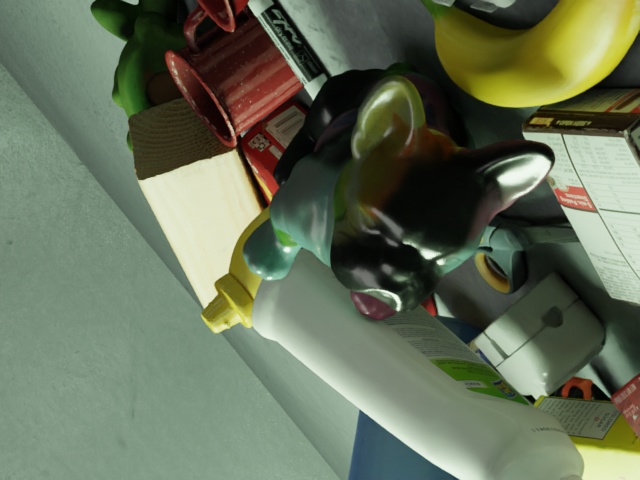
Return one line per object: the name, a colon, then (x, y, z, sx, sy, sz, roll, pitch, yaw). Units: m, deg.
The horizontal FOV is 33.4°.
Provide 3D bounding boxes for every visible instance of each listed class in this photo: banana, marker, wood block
banana: (0.096, -0.094, 0.498, 0.069, 0.037, 0.198, 55, 168, -18)
marker: (-0.031, -0.160, 0.816, 0.121, 0.020, 0.020, 54, 168, -7)
wood block: (-0.097, -0.027, 0.988, 0.206, 0.090, 0.091, 71, -178, -48)

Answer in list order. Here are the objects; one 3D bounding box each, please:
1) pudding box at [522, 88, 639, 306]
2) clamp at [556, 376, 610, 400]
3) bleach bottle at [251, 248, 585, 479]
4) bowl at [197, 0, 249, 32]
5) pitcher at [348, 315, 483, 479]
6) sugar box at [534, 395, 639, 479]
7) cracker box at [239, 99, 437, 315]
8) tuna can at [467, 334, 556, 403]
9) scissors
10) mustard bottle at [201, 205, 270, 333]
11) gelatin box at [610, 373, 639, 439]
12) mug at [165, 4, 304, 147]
pudding box: (0.153, -0.017, 0.504, 0.113, 0.039, 0.090, 56, 167, -18)
clamp: (0.188, 0.183, 0.737, 0.171, 0.120, 0.039, 68, 157, -2)
bleach bottle: (0.065, 0.092, 0.651, 0.102, 0.068, 0.251, 6, -157, -41)
bowl: (-0.080, -0.222, 0.711, 0.162, 0.055, 0.162, 56, 174, 8)
pitcher: (0.091, 0.183, 0.844, 0.145, 0.149, 0.242, 74, -160, -56)
sugar box: (0.205, 0.143, 0.623, 0.177, 0.048, 0.093, -4, 124, 56)
cracker box: (0.020, 0.001, 0.953, 0.164, 0.072, 0.213, 46, 166, 33)
tuna can: (0.141, 0.106, 0.791, 0.086, 0.034, 0.086, 33, -150, -22)
scissors: (0.135, 0.010, 0.697, 0.096, 0.016, 0.202, 57, 167, -24)
mustard bottle: (-0.005, 0.001, 0.764, 0.058, 0.191, 0.096, 44, 165, 34)
gelatin box: (0.198, 0.083, 0.528, 0.073, 0.030, 0.089, 57, 138, 23)
mug: (-0.069, -0.144, 0.853, 0.093, 0.081, 0.117, 40, 163, 44)
